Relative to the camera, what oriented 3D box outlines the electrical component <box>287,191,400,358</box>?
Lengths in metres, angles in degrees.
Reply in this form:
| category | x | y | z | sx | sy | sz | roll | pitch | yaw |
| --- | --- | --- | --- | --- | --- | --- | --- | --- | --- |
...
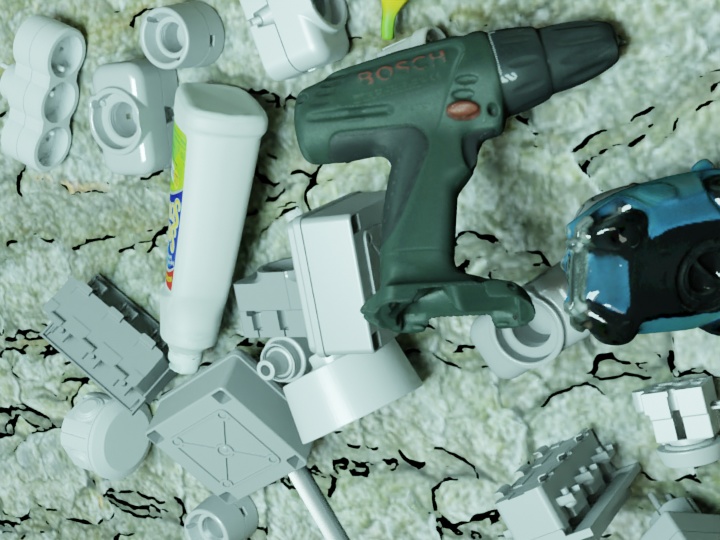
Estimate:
| category | x | y | z | sx | sy | sz | roll | pitch | yaw |
| --- | --- | --- | --- | --- | --- | --- | --- | --- | --- |
| electrical component | 0.000 | 0.000 | 0.831 | 0.056 | 0.109 | 0.108 | -4 | 103 | 27 |

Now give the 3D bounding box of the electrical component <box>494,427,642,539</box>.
| category | x | y | z | sx | sy | sz | roll | pitch | yaw |
| --- | --- | --- | --- | --- | --- | --- | --- | --- | --- |
| electrical component | 0.149 | 0.167 | 0.792 | 0.079 | 0.121 | 0.063 | -31 | 86 | 32 |

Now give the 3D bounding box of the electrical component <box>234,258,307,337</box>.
| category | x | y | z | sx | sy | sz | roll | pitch | yaw |
| --- | --- | --- | --- | --- | --- | --- | --- | --- | --- |
| electrical component | -0.055 | 0.022 | 0.901 | 0.089 | 0.050 | 0.055 | -3 | 105 | 29 |

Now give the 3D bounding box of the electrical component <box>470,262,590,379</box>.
| category | x | y | z | sx | sy | sz | roll | pitch | yaw |
| --- | --- | --- | --- | --- | --- | --- | --- | --- | --- |
| electrical component | 0.133 | 0.037 | 0.798 | 0.095 | 0.059 | 0.053 | -36 | 86 | 32 |

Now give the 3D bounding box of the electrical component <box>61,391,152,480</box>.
| category | x | y | z | sx | sy | sz | roll | pitch | yaw |
| --- | --- | --- | --- | --- | --- | --- | --- | --- | --- |
| electrical component | -0.241 | 0.156 | 1.027 | 0.051 | 0.080 | 0.080 | 8 | 109 | 32 |

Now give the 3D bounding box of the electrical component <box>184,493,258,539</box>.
| category | x | y | z | sx | sy | sz | roll | pitch | yaw |
| --- | --- | --- | --- | --- | --- | --- | --- | --- | --- |
| electrical component | -0.131 | 0.237 | 1.009 | 0.055 | 0.047 | 0.055 | 9 | 109 | 26 |

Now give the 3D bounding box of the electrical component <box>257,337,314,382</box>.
| category | x | y | z | sx | sy | sz | roll | pitch | yaw |
| --- | --- | --- | --- | --- | --- | --- | --- | --- | --- |
| electrical component | -0.064 | 0.076 | 0.915 | 0.048 | 0.062 | 0.048 | 8 | 108 | 26 |

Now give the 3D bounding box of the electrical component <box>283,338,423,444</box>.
| category | x | y | z | sx | sy | sz | roll | pitch | yaw |
| --- | --- | --- | --- | --- | --- | --- | --- | --- | --- |
| electrical component | -0.010 | 0.089 | 0.867 | 0.108 | 0.108 | 0.060 | -30 | 84 | 32 |

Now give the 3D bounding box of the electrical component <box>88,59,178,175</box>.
| category | x | y | z | sx | sy | sz | roll | pitch | yaw |
| --- | --- | --- | --- | --- | --- | --- | --- | --- | --- |
| electrical component | -0.192 | -0.131 | 0.925 | 0.054 | 0.059 | 0.095 | 2 | 106 | 28 |

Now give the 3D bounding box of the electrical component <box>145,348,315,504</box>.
| category | x | y | z | sx | sy | sz | roll | pitch | yaw |
| --- | --- | --- | --- | --- | --- | --- | --- | --- | --- |
| electrical component | -0.111 | 0.138 | 0.941 | 0.109 | 0.056 | 0.109 | -32 | 113 | 32 |

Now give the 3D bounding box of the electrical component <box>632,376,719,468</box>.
| category | x | y | z | sx | sy | sz | roll | pitch | yaw |
| --- | --- | --- | --- | --- | --- | --- | --- | --- | --- |
| electrical component | 0.234 | 0.110 | 0.774 | 0.066 | 0.048 | 0.055 | -13 | 91 | 30 |

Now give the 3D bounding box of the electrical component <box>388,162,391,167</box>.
| category | x | y | z | sx | sy | sz | roll | pitch | yaw |
| --- | --- | --- | --- | --- | --- | --- | --- | --- | --- |
| electrical component | 0.031 | -0.100 | 0.821 | 0.055 | 0.045 | 0.045 | 39 | 119 | 13 |

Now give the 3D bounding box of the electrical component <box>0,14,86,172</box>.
| category | x | y | z | sx | sy | sz | roll | pitch | yaw |
| --- | --- | --- | --- | --- | --- | --- | --- | --- | --- |
| electrical component | -0.301 | -0.165 | 0.977 | 0.074 | 0.052 | 0.138 | 26 | 116 | 19 |

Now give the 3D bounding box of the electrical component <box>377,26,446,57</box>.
| category | x | y | z | sx | sy | sz | roll | pitch | yaw |
| --- | --- | --- | --- | --- | --- | --- | --- | --- | --- |
| electrical component | 0.040 | -0.156 | 0.803 | 0.046 | 0.040 | 0.040 | -14 | 98 | 36 |

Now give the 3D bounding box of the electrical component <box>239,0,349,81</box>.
| category | x | y | z | sx | sy | sz | roll | pitch | yaw |
| --- | --- | --- | --- | --- | --- | --- | --- | --- | --- |
| electrical component | -0.050 | -0.201 | 0.829 | 0.059 | 0.054 | 0.095 | -16 | 97 | 31 |

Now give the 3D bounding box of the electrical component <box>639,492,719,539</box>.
| category | x | y | z | sx | sy | sz | roll | pitch | yaw |
| --- | --- | --- | --- | --- | --- | --- | --- | --- | --- |
| electrical component | 0.237 | 0.192 | 0.785 | 0.047 | 0.083 | 0.075 | -60 | 36 | 28 |

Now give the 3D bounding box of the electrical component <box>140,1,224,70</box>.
| category | x | y | z | sx | sy | sz | roll | pitch | yaw |
| --- | --- | --- | --- | --- | --- | --- | --- | --- | --- |
| electrical component | -0.148 | -0.193 | 0.889 | 0.055 | 0.047 | 0.055 | 9 | 109 | 26 |

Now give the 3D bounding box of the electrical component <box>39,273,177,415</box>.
| category | x | y | z | sx | sy | sz | roll | pitch | yaw |
| --- | --- | --- | --- | --- | --- | --- | --- | --- | --- |
| electrical component | -0.230 | 0.064 | 0.993 | 0.121 | 0.063 | 0.078 | 37 | 77 | 15 |
